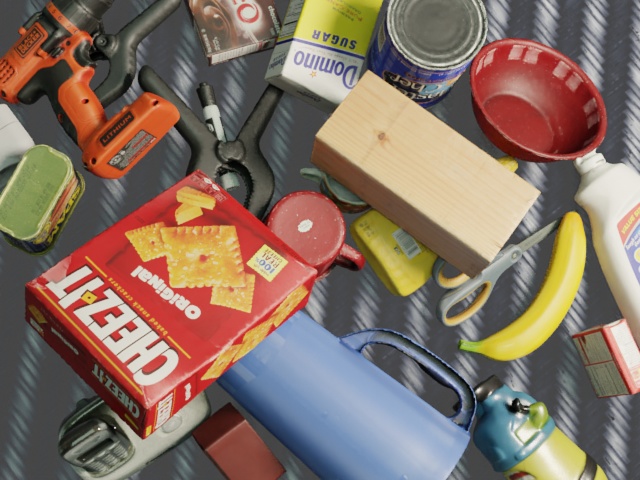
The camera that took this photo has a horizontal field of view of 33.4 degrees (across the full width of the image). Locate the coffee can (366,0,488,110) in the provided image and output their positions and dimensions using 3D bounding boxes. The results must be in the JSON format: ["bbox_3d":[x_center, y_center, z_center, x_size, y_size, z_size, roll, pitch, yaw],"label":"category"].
[{"bbox_3d":[0.109,-0.204,1.119,0.102,0.140,0.103,1,80,-6],"label":"coffee can"}]

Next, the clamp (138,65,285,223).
[{"bbox_3d":[-0.107,-0.093,1.108,0.164,0.036,0.210,3,72,-19],"label":"clamp"}]

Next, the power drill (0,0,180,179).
[{"bbox_3d":[-0.227,-0.169,1.081,0.184,0.057,0.188,-45,70,8],"label":"power drill"}]

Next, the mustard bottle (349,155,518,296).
[{"bbox_3d":[0.132,-0.031,1.132,0.191,0.058,0.096,-36,93,-10],"label":"mustard bottle"}]

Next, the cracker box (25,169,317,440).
[{"bbox_3d":[-0.134,0.050,0.976,0.164,0.072,0.213,41,56,17],"label":"cracker box"}]

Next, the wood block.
[{"bbox_3d":[0.101,-0.063,1.060,0.206,0.090,0.090,37,77,5],"label":"wood block"}]

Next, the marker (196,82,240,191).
[{"bbox_3d":[-0.110,-0.112,1.144,0.020,0.020,0.121,-14,82,-8],"label":"marker"}]

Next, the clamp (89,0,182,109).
[{"bbox_3d":[-0.235,-0.215,1.141,0.120,0.039,0.171,25,81,14],"label":"clamp"}]

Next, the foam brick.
[{"bbox_3d":[-0.081,0.210,1.059,0.051,0.053,0.078,-39,113,-10],"label":"foam brick"}]

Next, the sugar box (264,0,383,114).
[{"bbox_3d":[0.011,-0.235,1.148,0.093,0.048,0.176,23,75,-30],"label":"sugar box"}]

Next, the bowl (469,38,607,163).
[{"bbox_3d":[0.223,-0.138,1.146,0.162,0.055,0.162,10,56,-16],"label":"bowl"}]

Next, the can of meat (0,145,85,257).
[{"bbox_3d":[-0.285,-0.041,1.081,0.057,0.084,0.102,27,78,-1],"label":"can of meat"}]

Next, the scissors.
[{"bbox_3d":[0.191,0.007,1.131,0.201,0.016,0.096,-44,127,-10],"label":"scissors"}]

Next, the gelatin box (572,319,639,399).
[{"bbox_3d":[0.303,0.124,1.107,0.030,0.089,0.073,-21,83,-12],"label":"gelatin box"}]

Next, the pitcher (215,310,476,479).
[{"bbox_3d":[0.025,0.162,1.056,0.243,0.145,0.149,39,42,5],"label":"pitcher"}]

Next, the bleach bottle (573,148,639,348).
[{"bbox_3d":[0.340,0.019,1.144,0.102,0.068,0.251,-27,82,-10],"label":"bleach bottle"}]

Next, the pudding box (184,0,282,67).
[{"bbox_3d":[-0.098,-0.255,1.160,0.090,0.039,0.113,-18,83,-10],"label":"pudding box"}]

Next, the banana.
[{"bbox_3d":[0.233,0.061,1.134,0.069,0.037,0.197,43,79,-9],"label":"banana"}]

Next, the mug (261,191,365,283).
[{"bbox_3d":[-0.007,0.001,1.102,0.117,0.081,0.093,28,78,0],"label":"mug"}]
